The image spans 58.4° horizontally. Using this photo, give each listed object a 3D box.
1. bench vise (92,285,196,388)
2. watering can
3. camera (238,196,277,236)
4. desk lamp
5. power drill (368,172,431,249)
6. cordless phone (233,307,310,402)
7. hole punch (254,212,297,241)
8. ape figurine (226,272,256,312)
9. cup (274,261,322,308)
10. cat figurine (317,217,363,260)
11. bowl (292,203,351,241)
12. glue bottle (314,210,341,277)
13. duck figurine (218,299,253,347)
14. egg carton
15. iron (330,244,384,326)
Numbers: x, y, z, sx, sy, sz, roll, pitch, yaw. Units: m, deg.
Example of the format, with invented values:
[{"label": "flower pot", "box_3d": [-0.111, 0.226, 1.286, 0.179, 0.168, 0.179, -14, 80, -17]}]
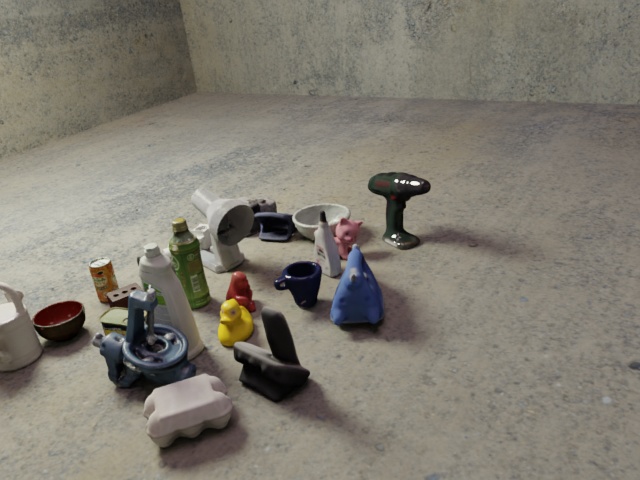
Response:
[{"label": "bench vise", "box_3d": [-0.351, 0.190, 1.087, 0.207, 0.220, 0.121, -5, 26, 3]}, {"label": "watering can", "box_3d": [-0.677, 0.171, 1.226, 0.101, 0.194, 0.172, -20, 29, -26]}, {"label": "camera", "box_3d": [-0.224, -0.091, 1.766, 0.136, 0.101, 0.143, 19, 36, 41]}, {"label": "desk lamp", "box_3d": [-0.266, -0.025, 1.514, 0.118, 0.214, 0.202, -28, 33, -37]}, {"label": "power drill", "box_3d": [0.217, -0.088, 1.540, 0.076, 0.209, 0.228, -21, 30, -27]}, {"label": "cordless phone", "box_3d": [-0.099, 0.191, 1.069, 0.147, 0.185, 0.094, 13, 32, 34]}, {"label": "hole punch", "box_3d": [-0.129, -0.055, 1.684, 0.108, 0.091, 0.101, 3, 28, 18]}, {"label": "ape figurine", "box_3d": [-0.186, 0.117, 1.344, 0.076, 0.092, 0.078, 4, 28, 20]}, {"label": "cup", "box_3d": [-0.048, 0.112, 1.320, 0.118, 0.095, 0.091, -20, 29, -25]}, {"label": "cat figurine", "box_3d": [0.052, -0.011, 1.522, 0.127, 0.118, 0.067, -4, 26, 4]}, {"label": "bowl", "box_3d": [0.007, -0.042, 1.645, 0.167, 0.075, 0.167, -5, 26, 3]}, {"label": "glue bottle", "box_3d": [0.013, 0.005, 1.436, 0.037, 0.173, 0.077, -24, 31, -32]}, {"label": "duck figurine", "box_3d": [-0.188, 0.169, 1.247, 0.077, 0.086, 0.105, 2, 27, 16]}, {"label": "egg carton", "box_3d": [-0.233, 0.299, 1.011, 0.150, 0.069, 0.107, -15, 27, -17]}, {"label": "iron", "box_3d": [0.082, 0.084, 1.296, 0.118, 0.141, 0.258, -3, 26, 6]}]
